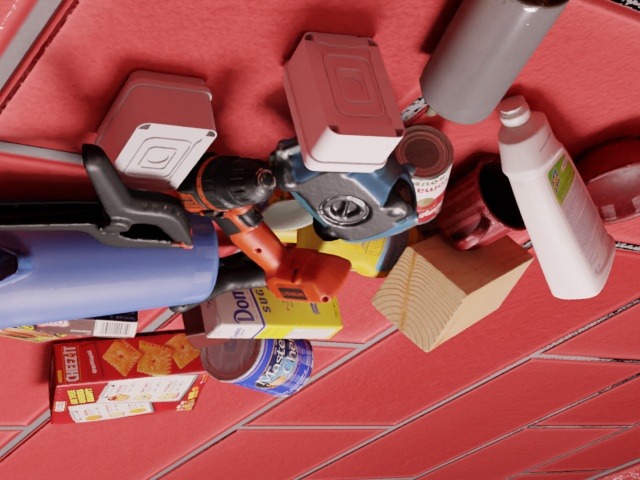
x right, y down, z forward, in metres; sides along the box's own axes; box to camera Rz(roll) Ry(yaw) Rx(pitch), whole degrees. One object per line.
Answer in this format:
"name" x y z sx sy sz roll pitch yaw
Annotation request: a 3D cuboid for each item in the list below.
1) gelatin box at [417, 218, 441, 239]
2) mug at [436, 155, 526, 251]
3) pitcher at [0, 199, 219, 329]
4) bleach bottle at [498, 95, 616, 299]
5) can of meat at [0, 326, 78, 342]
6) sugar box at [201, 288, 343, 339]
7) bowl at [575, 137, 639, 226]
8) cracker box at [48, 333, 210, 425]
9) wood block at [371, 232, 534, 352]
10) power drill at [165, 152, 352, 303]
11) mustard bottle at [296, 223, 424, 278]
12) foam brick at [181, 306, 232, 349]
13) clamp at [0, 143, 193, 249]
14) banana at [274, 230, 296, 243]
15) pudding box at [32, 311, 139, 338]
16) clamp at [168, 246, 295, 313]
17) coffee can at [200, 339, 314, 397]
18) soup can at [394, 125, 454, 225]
"gelatin box" 0.119 -0.001 1.334 0.073 0.030 0.089 -14 155 3
"mug" 0.181 -0.030 1.210 0.093 0.117 0.082 41 139 -15
"pitcher" -0.238 0.018 1.108 0.242 0.149 0.145 -3 133 -28
"bleach bottle" 0.249 -0.054 1.154 0.068 0.102 0.250 -5 131 34
"can of meat" -0.334 0.085 1.253 0.084 0.057 0.101 -14 157 39
"sugar box" -0.063 0.074 1.332 0.175 0.093 0.048 4 150 -33
"bowl" 0.351 -0.075 1.255 0.162 0.055 0.162 -10 155 -5
"cracker box" -0.274 0.196 1.520 0.213 0.072 0.164 -3 153 -18
"wood block" 0.161 0.047 1.269 0.205 0.090 0.091 -20 146 -56
"power drill" -0.055 -0.013 1.042 0.187 0.057 0.185 45 158 -27
"mustard bottle" 0.059 -0.007 1.220 0.058 0.096 0.191 10 177 44
"foam brick" -0.146 0.091 1.347 0.051 0.078 0.053 -14 156 -1
"clamp" -0.202 -0.024 0.986 0.165 0.036 0.209 -18 157 27
"banana" 0.007 -0.006 1.261 0.197 0.037 0.070 12 146 -42
"pudding box" -0.260 0.062 1.192 0.113 0.090 0.039 7 139 -16
"clamp" -0.108 0.035 1.249 0.171 0.120 0.039 -13 119 -19
"coffee can" -0.087 0.158 1.489 0.103 0.103 0.140 -24 154 23
"soup can" 0.103 -0.069 1.136 0.068 0.068 0.102 -10 154 -6
